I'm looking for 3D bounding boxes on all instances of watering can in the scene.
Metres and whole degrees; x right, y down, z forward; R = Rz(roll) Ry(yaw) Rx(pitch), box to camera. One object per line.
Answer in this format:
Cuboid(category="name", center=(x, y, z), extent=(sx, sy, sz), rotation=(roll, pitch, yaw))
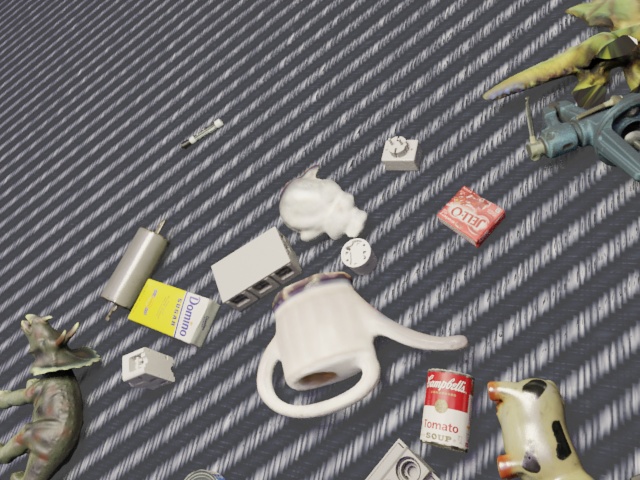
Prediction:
Cuboid(category="watering can", center=(0.045, 0.150, 0.837), extent=(0.346, 0.102, 0.229), rotation=(-25, 55, 12))

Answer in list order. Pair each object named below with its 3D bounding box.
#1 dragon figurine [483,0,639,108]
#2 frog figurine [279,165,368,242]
Cuboid(category="dragon figurine", center=(0.505, -0.362, 0.930), extent=(0.409, 0.119, 0.249), rotation=(-4, 45, 21))
Cuboid(category="frog figurine", center=(0.003, -0.049, 0.967), extent=(0.162, 0.123, 0.135), rotation=(46, 122, 27))
